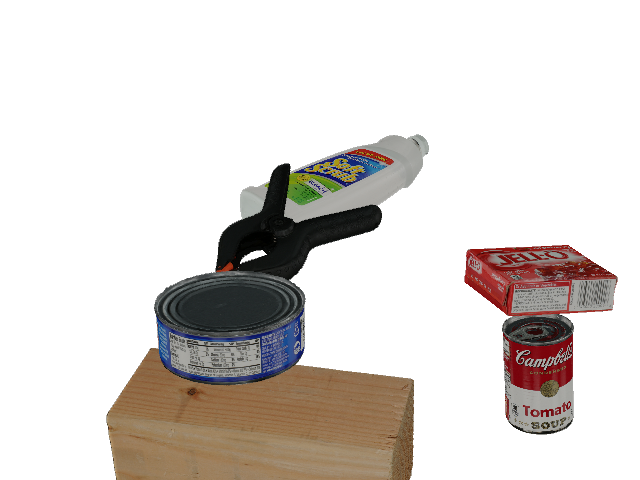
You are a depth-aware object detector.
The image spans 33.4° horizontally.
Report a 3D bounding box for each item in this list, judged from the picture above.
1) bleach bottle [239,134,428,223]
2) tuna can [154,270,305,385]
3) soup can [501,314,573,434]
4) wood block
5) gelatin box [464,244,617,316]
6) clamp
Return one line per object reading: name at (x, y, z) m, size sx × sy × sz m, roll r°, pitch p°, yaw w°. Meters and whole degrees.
bleach bottle at (0.030, -0.071, 1.291) m, size 0.250 × 0.068 × 0.103 m, roll -31°, pitch 45°, yaw -31°
tuna can at (-0.051, 0.049, 0.611) m, size 0.086 × 0.034 × 0.086 m, roll -1°, pitch 21°, yaw 0°
soup can at (0.214, 0.130, 1.047) m, size 0.068 × 0.102 × 0.068 m, roll -5°, pitch 21°, yaw 2°
wood block at (-0.040, 0.149, 0.787) m, size 0.206 × 0.090 × 0.090 m, roll 6°, pitch 31°, yaw 14°
gelatin box at (0.161, 0.028, 0.791) m, size 0.089 × 0.030 × 0.073 m, roll -2°, pitch 19°, yaw -17°
clamp at (-0.041, -0.011, 0.967) m, size 0.171 × 0.039 × 0.120 m, roll -31°, pitch 45°, yaw -33°
